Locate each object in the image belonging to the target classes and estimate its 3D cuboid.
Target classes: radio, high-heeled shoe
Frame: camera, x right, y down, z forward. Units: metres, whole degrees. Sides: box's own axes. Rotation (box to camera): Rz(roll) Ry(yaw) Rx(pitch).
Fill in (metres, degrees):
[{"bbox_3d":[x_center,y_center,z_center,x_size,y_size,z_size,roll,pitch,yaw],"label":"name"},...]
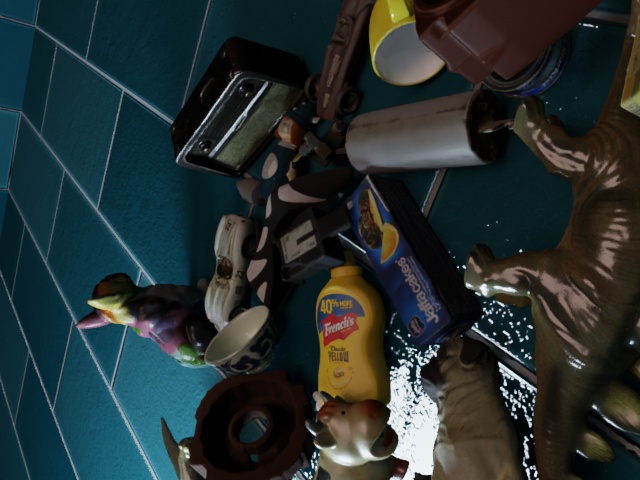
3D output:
[{"bbox_3d":[-0.131,-0.196,0.832,0.229,0.131,0.073,-42,55,38],"label":"radio"},{"bbox_3d":[-0.027,0.005,0.744,0.249,0.086,0.145,-29,70,48],"label":"high-heeled shoe"}]

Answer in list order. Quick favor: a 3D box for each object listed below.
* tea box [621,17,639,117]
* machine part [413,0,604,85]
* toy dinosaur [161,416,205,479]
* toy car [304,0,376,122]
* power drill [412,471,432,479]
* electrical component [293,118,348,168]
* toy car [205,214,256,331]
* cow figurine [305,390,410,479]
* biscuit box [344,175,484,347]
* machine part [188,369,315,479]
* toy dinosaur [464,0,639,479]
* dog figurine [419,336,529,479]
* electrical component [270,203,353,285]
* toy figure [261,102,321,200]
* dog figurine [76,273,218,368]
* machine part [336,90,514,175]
[{"bbox_3d":[0.271,-0.147,0.348,0.068,0.098,0.169,127,165,-69],"label":"tea box"},{"bbox_3d":[0.175,-0.257,0.472,0.201,0.087,0.201,-42,30,40],"label":"machine part"},{"bbox_3d":[-0.146,0.399,0.823,0.405,0.131,0.192,-3,84,54],"label":"toy dinosaur"},{"bbox_3d":[0.034,-0.259,0.715,0.089,0.053,0.202,38,114,40],"label":"toy car"},{"bbox_3d":[0.109,0.393,0.568,0.207,0.086,0.232,-47,57,26],"label":"power drill"},{"bbox_3d":[0.003,-0.127,0.710,0.078,0.045,0.102,-58,3,12],"label":"electrical component"},{"bbox_3d":[-0.148,0.058,0.887,0.074,0.056,0.201,21,102,47],"label":"toy car"},{"bbox_3d":[0.031,0.256,0.610,0.127,0.085,0.194,25,118,8],"label":"cow figurine"},{"bbox_3d":[0.100,0.020,0.610,0.059,0.063,0.203,-50,53,35],"label":"biscuit box"},{"bbox_3d":[-0.089,0.261,0.729,0.180,0.179,0.055,34,153,44],"label":"machine part"},{"bbox_3d":[0.227,0.042,0.440,0.199,0.105,0.470,21,107,43],"label":"toy dinosaur"},{"bbox_3d":[0.162,0.208,0.518,0.121,0.172,0.190,-8,42,27],"label":"dog figurine"},{"bbox_3d":[-0.001,-0.002,0.664,0.119,0.047,0.075,-34,60,26],"label":"electrical component"},{"bbox_3d":[-0.045,-0.130,0.789,0.064,0.058,0.154,23,103,23],"label":"toy figure"},{"bbox_3d":[-0.292,0.139,0.924,0.108,0.219,0.192,-51,52,37],"label":"dog figurine"},{"bbox_3d":[0.112,-0.115,0.596,0.243,0.079,0.079,0,87,48],"label":"machine part"}]
